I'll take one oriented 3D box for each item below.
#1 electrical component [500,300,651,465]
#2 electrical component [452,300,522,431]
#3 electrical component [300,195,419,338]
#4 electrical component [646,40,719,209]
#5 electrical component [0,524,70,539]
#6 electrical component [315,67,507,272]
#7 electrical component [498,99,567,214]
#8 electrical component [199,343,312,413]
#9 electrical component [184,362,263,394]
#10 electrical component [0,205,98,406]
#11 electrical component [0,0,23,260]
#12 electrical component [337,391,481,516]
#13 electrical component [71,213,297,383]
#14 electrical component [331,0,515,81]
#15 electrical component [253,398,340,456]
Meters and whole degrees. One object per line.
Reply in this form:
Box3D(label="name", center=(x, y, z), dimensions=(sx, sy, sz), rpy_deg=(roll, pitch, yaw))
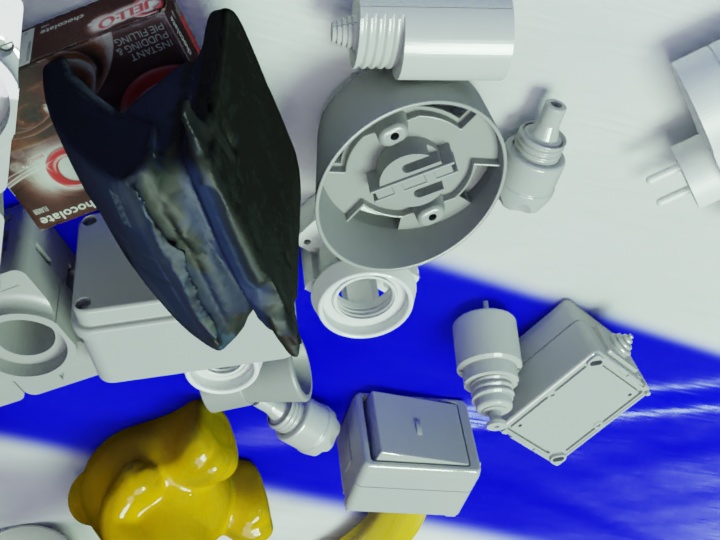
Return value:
Box3D(label="electrical component", center=(0.132, 0.065, 0.684), dimensions=(0.096, 0.061, 0.062), rpy_deg=(-43, 126, 19))
Box3D(label="electrical component", center=(0.079, 0.060, 0.658), dimensions=(0.040, 0.078, 0.040), rpy_deg=(-2, 148, -1))
Box3D(label="electrical component", center=(0.000, 0.000, 0.596), dimensions=(0.078, 0.057, 0.058), rpy_deg=(30, 124, -32))
Box3D(label="electrical component", center=(0.190, -0.057, 0.573), dimensions=(0.074, 0.052, 0.138), rpy_deg=(-25, 133, 16))
Box3D(label="electrical component", center=(-0.236, 0.242, 0.776), dimensions=(0.099, 0.099, 0.064), rpy_deg=(-13, 141, 4))
Box3D(label="electrical component", center=(0.024, -0.052, 0.542), dimensions=(0.099, 0.064, 0.099), rpy_deg=(-4, 135, -4))
Box3D(label="electrical component", center=(0.092, -0.062, 0.566), dimensions=(0.035, 0.035, 0.061), rpy_deg=(6, 131, -15))
Box3D(label="electrical component", center=(-0.067, 0.066, 0.664), dimensions=(0.065, 0.044, 0.044), rpy_deg=(-13, 135, 11))
Box3D(label="electrical component", center=(-0.080, 0.038, 0.622), dimensions=(0.066, 0.055, 0.048), rpy_deg=(-8, 135, -1))
Box3D(label="electrical component", center=(-0.227, 0.035, 0.592), dimensions=(0.150, 0.061, 0.089), rpy_deg=(-18, 135, 9))
Box3D(label="electrical component", center=(-0.202, -0.043, 0.447), dimensions=(0.105, 0.060, 0.186), rpy_deg=(3, 125, -22))
Box3D(label="electrical component", center=(0.039, 0.122, 0.720), dimensions=(0.096, 0.061, 0.061), rpy_deg=(6, 133, -15))
Box3D(label="electrical component", center=(-0.092, 0.007, 0.575), dimensions=(0.113, 0.078, 0.057), rpy_deg=(-8, 138, -1))
Box3D(label="electrical component", center=(0.027, -0.110, 0.500), dimensions=(0.081, 0.043, 0.043), rpy_deg=(-1, 135, -8))
Box3D(label="electrical component", center=(-0.044, 0.096, 0.701), dimensions=(0.035, 0.035, 0.061), rpy_deg=(-38, 126, 26))
